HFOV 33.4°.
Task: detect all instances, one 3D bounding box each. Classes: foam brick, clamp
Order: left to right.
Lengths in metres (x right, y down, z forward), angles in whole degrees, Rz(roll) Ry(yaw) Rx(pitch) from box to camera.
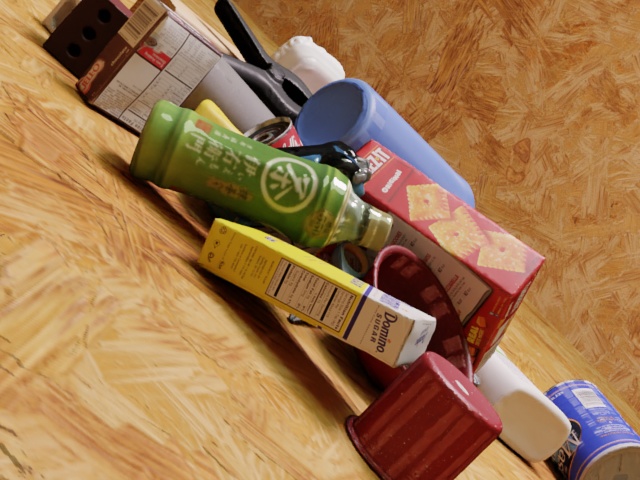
[{"bbox_3d":[-0.219,-0.200,1.034,0.053,0.078,0.051,42,8,-8],"label":"foam brick"},{"bbox_3d":[-0.069,-0.192,1.289,0.210,0.036,0.164,44,29,-12],"label":"clamp"}]

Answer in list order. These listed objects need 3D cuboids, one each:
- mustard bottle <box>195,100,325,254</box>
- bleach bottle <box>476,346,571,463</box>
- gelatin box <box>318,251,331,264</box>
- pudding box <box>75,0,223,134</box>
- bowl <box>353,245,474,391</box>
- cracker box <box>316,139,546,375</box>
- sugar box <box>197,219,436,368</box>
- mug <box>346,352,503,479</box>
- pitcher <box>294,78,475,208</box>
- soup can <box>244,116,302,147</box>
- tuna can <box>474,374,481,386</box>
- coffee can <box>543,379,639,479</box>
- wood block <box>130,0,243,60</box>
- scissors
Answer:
[{"bbox_3d":[-0.066,-0.057,1.090,0.191,0.058,0.096,43,-14,-7],"label":"mustard bottle"},{"bbox_3d":[0.211,0.166,1.285,0.102,0.068,0.251,41,7,-17],"label":"bleach bottle"},{"bbox_3d":[0.022,0.054,1.073,0.073,0.030,0.089,43,10,-9],"label":"gelatin box"},{"bbox_3d":[-0.158,-0.158,0.996,0.039,0.113,0.090,48,9,35],"label":"pudding box"},{"bbox_3d":[0.074,0.088,0.966,0.162,0.055,0.162,41,34,-36],"label":"bowl"},{"bbox_3d":[0.105,0.020,1.085,0.214,0.072,0.164,37,-33,17],"label":"cracker box"},{"bbox_3d":[0.000,0.040,0.829,0.176,0.048,0.093,24,3,17],"label":"sugar box"},{"bbox_3d":[0.084,0.139,0.800,0.093,0.081,0.117,47,10,17],"label":"mug"},{"bbox_3d":[0.068,-0.087,1.276,0.242,0.149,0.145,42,43,-44],"label":"pitcher"},{"bbox_3d":[-0.041,-0.074,1.165,0.102,0.068,0.068,63,0,-26],"label":"soup can"},{"bbox_3d":[0.133,0.137,1.163,0.086,0.034,0.086,42,10,-9],"label":"tuna can"},{"bbox_3d":[0.328,0.248,1.284,0.102,0.103,0.140,39,11,-28],"label":"coffee can"},{"bbox_3d":[-0.154,-0.221,1.358,0.205,0.091,0.090,35,13,-43],"label":"wood block"},{"bbox_3d":[0.012,0.038,0.999,0.201,0.016,0.096,8,47,-55],"label":"scissors"}]
